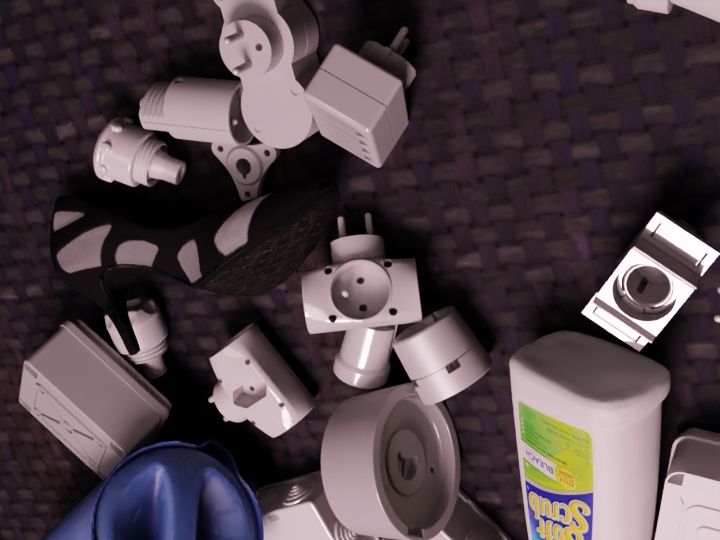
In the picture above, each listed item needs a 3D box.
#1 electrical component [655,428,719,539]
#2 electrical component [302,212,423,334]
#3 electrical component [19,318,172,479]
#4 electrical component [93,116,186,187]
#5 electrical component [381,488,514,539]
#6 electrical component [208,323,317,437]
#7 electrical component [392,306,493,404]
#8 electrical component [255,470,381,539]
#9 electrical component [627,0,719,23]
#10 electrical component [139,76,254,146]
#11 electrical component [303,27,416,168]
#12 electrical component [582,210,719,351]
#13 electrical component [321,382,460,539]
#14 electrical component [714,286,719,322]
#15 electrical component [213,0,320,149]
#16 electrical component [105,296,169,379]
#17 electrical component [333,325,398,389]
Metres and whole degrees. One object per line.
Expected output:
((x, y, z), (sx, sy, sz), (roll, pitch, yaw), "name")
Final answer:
((0.233, 0.166, 0.693), (0.078, 0.057, 0.113), (12, 118, 21), "electrical component")
((0.000, 0.000, 0.729), (0.077, 0.044, 0.079), (-7, 78, 3), "electrical component")
((-0.214, 0.107, 0.859), (0.109, 0.056, 0.108), (42, 149, 2), "electrical component")
((-0.157, -0.080, 0.773), (0.062, 0.048, 0.048), (21, 121, 8), "electrical component")
((0.066, 0.223, 0.806), (0.100, 0.048, 0.099), (44, 124, 1), "electrical component")
((-0.085, 0.091, 0.819), (0.079, 0.043, 0.077), (-35, 96, 34), "electrical component")
((0.055, 0.057, 0.730), (0.055, 0.055, 0.047), (-29, 95, 33), "electrical component")
((-0.040, 0.213, 0.852), (0.100, 0.048, 0.099), (-22, 102, 33), "electrical component")
((0.175, -0.158, 0.574), (0.055, 0.045, 0.045), (16, 119, 19), "electrical component")
((-0.115, -0.111, 0.737), (0.081, 0.043, 0.043), (9, 117, 22), "electrical component")
((0.009, -0.115, 0.663), (0.047, 0.083, 0.075), (31, 85, 9), "electrical component")
((0.174, 0.003, 0.639), (0.042, 0.064, 0.081), (36, 123, 8), "electrical component")
((0.017, 0.136, 0.756), (0.060, 0.108, 0.108), (-11, 108, 36), "electrical component")
((0.244, 0.025, 0.623), (0.074, 0.052, 0.138), (9, 117, 22), "electrical component")
((-0.064, -0.143, 0.679), (0.052, 0.074, 0.138), (-5, 111, 28), "electrical component")
((-0.171, 0.055, 0.844), (0.043, 0.043, 0.062), (-8, 111, 29), "electrical component")
((0.005, 0.054, 0.762), (0.040, 0.040, 0.046), (21, 116, 16), "electrical component")
